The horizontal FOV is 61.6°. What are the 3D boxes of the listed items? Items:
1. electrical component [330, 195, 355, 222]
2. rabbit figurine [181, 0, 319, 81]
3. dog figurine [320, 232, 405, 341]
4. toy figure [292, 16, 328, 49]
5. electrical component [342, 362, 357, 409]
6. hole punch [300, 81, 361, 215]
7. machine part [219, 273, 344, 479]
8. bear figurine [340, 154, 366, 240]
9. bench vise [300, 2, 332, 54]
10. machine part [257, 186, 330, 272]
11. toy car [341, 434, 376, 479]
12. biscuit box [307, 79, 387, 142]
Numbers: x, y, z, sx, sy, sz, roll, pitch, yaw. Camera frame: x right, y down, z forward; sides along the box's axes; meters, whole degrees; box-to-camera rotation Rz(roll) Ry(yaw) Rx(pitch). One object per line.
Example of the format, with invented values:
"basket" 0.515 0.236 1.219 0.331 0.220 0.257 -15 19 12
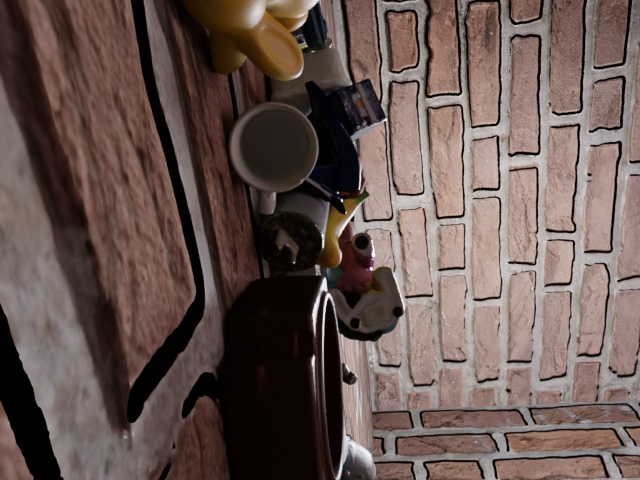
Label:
"electrical component" -0.009 -0.028 0.819 0.119 0.075 0.047 -28 107 -44
"rabbit figurine" -0.066 -0.216 0.447 0.173 0.122 0.162 -61 158 -53
"dog figurine" 0.036 0.065 0.852 0.191 0.108 0.219 61 -9 2
"toy figure" -0.032 -0.337 0.842 0.180 0.082 0.089 -46 120 -75
"electrical component" -0.002 0.194 0.680 0.045 0.102 0.078 -10 -88 58
"hole punch" 0.002 -0.115 0.652 0.115 0.092 0.142 33 20 -43
"machine part" -0.026 0.144 0.530 0.201 0.087 0.201 -61 145 -78
"bear figurine" 0.028 -0.059 0.999 0.132 0.120 0.195 -78 164 -77
"bench vise" -0.030 -0.342 0.666 0.224 0.129 0.240 -91 165 -53
"machine part" -0.028 -0.031 0.669 0.243 0.079 0.079 -81 165 -66
"toy car" 0.042 0.391 0.884 0.109 0.103 0.161 -67 150 -74
"biscuit box" 0.014 -0.159 0.771 0.062 0.059 0.203 65 -25 -3
